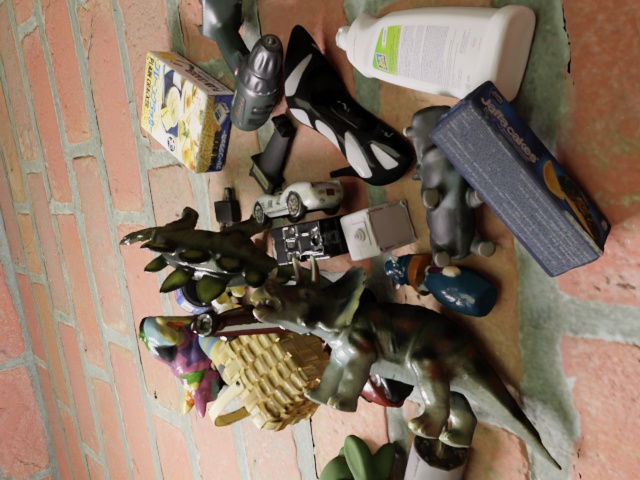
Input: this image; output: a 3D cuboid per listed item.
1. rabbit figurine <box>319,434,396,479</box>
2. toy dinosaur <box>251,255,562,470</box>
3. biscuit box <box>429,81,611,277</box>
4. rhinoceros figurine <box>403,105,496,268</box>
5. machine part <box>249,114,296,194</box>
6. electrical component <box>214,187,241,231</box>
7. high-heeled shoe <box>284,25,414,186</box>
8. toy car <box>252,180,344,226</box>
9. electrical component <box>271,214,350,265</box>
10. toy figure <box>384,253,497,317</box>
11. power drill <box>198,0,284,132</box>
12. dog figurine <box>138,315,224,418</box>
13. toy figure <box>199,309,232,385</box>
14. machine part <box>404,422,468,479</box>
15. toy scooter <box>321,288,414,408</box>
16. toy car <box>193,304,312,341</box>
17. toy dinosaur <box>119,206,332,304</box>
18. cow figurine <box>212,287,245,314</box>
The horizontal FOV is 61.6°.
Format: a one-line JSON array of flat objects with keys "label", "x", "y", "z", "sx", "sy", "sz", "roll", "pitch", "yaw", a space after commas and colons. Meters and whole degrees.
[{"label": "rabbit figurine", "x": 0.074, "y": 0.386, "z": 0.820, "sx": 0.170, "sy": 0.121, "sz": 0.159, "roll": 153, "pitch": 132, "yaw": -70}, {"label": "toy dinosaur", "x": 0.110, "y": 0.142, "z": 0.687, "sx": 0.131, "sy": 0.405, "sz": 0.192, "roll": 93, "pitch": -168, "yaw": -76}, {"label": "biscuit box", "x": 0.203, "y": -0.061, "z": 0.545, "sx": 0.202, "sy": 0.059, "sz": 0.063, "roll": 49, "pitch": 138, "yaw": -4}, {"label": "rhinoceros figurine", "x": 0.149, "y": -0.060, "z": 0.625, "sx": 0.073, "sy": 0.112, "sz": 0.190, "roll": -13, "pitch": 111, "yaw": 8}, {"label": "machine part", "x": -0.079, "y": -0.140, "z": 0.888, "sx": 0.084, "sy": 0.039, "sz": 0.138, "roll": 55, "pitch": 137, "yaw": 31}, {"label": "electrical component", "x": -0.180, "y": -0.055, "z": 1.033, "sx": 0.063, "sy": 0.021, "sz": 0.094, "roll": 6, "pitch": 107, "yaw": 47}, {"label": "high-heeled shoe", "x": 0.036, "y": -0.188, "z": 0.719, "sx": 0.145, "sy": 0.086, "sz": 0.248, "roll": -12, "pitch": 98, "yaw": 46}, {"label": "toy car", "x": -0.039, "y": -0.057, "z": 0.822, "sx": 0.202, "sy": 0.073, "sz": 0.056, "roll": -7, "pitch": 89, "yaw": 59}, {"label": "electrical component", "x": -0.002, "y": -0.002, "z": 0.789, "sx": 0.134, "sy": 0.115, "sz": 0.058, "roll": -10, "pitch": 90, "yaw": 48}, {"label": "toy figure", "x": 0.149, "y": 0.052, "z": 0.688, "sx": 0.155, "sy": 0.058, "sz": 0.064, "roll": 24, "pitch": 113, "yaw": 46}, {"label": "power drill", "x": -0.116, "y": -0.289, "z": 0.818, "sx": 0.207, "sy": 0.086, "sz": 0.232, "roll": 60, "pitch": 159, "yaw": 15}, {"label": "dog figurine", "x": -0.293, "y": 0.268, "z": 1.147, "sx": 0.109, "sy": 0.191, "sz": 0.219, "roll": -13, "pitch": 77, "yaw": 42}, {"label": "toy figure", "x": -0.187, "y": 0.219, "z": 1.072, "sx": 0.180, "sy": 0.089, "sz": 0.082, "roll": 35, "pitch": 160, "yaw": 30}, {"label": "machine part", "x": 0.155, "y": 0.356, "z": 0.761, "sx": 0.079, "sy": 0.079, "sz": 0.243, "roll": 26, "pitch": 120, "yaw": 40}, {"label": "toy scooter", "x": 0.059, "y": 0.170, "z": 0.807, "sx": 0.135, "sy": 0.075, "sz": 0.184, "roll": -38, "pitch": 70, "yaw": 45}, {"label": "toy car", "x": -0.098, "y": 0.124, "z": 0.822, "sx": 0.202, "sy": 0.089, "sz": 0.053, "roll": -7, "pitch": 76, "yaw": 19}, {"label": "toy dinosaur", "x": -0.163, "y": 0.030, "z": 0.908, "sx": 0.472, "sy": 0.198, "sz": 0.104, "roll": 5, "pitch": 116, "yaw": 22}, {"label": "cow figurine", "x": -0.197, "y": 0.109, "z": 1.067, "sx": 0.098, "sy": 0.068, "sz": 0.167, "roll": -30, "pitch": 77, "yaw": 53}]
